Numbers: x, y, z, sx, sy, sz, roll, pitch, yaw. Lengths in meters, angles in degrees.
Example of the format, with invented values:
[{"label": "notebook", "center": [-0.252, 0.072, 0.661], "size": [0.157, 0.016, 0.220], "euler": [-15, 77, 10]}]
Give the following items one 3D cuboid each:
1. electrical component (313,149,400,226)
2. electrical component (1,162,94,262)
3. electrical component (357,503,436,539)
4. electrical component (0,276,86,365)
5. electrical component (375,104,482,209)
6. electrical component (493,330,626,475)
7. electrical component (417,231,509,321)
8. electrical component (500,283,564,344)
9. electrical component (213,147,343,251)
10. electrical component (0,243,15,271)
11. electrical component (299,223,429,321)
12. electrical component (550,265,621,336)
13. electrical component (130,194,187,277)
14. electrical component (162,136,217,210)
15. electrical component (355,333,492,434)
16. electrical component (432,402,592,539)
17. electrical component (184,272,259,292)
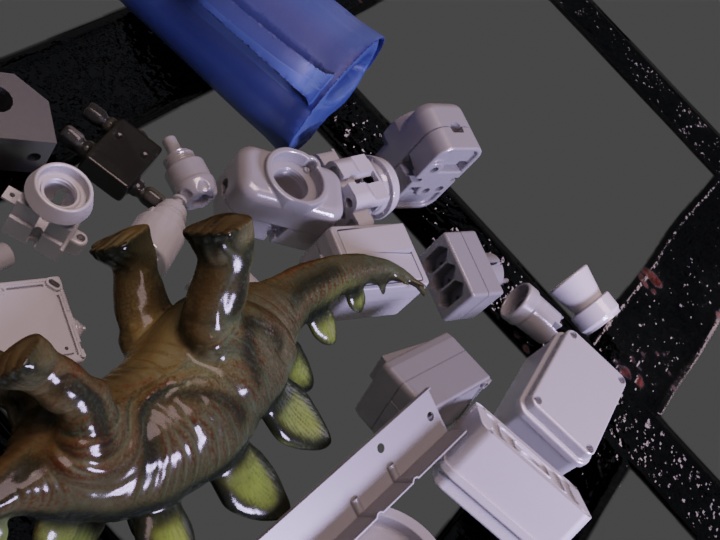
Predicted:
[{"label": "electrical component", "center": [-0.003, -0.068, 0.931], "size": [0.057, 0.058, 0.078], "euler": [-17, 70, -40]}, {"label": "electrical component", "center": [-0.217, -0.043, 0.755], "size": [0.066, 0.055, 0.048], "euler": [31, 45, -14]}, {"label": "electrical component", "center": [0.002, 0.217, 0.714], "size": [0.108, 0.060, 0.108], "euler": [8, 42, -7]}, {"label": "electrical component", "center": [-0.222, 0.047, 0.680], "size": [0.096, 0.061, 0.061], "euler": [-7, 64, -40]}, {"label": "electrical component", "center": [0.057, -0.106, 0.975], "size": [0.054, 0.095, 0.059], "euler": [-5, 62, -39]}, {"label": "electrical component", "center": [0.172, 0.115, 0.925], "size": [0.078, 0.057, 0.113], "euler": [43, 44, -2]}, {"label": "electrical component", "center": [0.102, 0.004, 0.962], "size": [0.077, 0.047, 0.065], "euler": [-4, 62, -39]}, {"label": "electrical component", "center": [0.158, 0.041, 0.983], "size": [0.046, 0.040, 0.040], "euler": [38, 44, -16]}, {"label": "electrical component", "center": [-0.064, -0.060, 0.877], "size": [0.095, 0.059, 0.053], "euler": [14, 52, -28]}, {"label": "electrical component", "center": [-0.256, 0.000, 0.702], "size": [0.043, 0.043, 0.062], "euler": [52, 43, 7]}, {"label": "electrical component", "center": [0.000, 0.000, 0.879], "size": [0.096, 0.061, 0.061], "euler": [-5, 62, -39]}, {"label": "electrical component", "center": [0.216, 0.029, 1.030], "size": [0.055, 0.045, 0.045], "euler": [52, 44, 7]}, {"label": "electrical component", "center": [-0.150, -0.028, 0.804], "size": [0.040, 0.040, 0.078], "euler": [34, 45, -11]}, {"label": "electrical component", "center": [-0.140, -0.080, 0.854], "size": [0.035, 0.035, 0.061], "euler": [-12, 65, -41]}, {"label": "electrical component", "center": [0.051, 0.092, 0.844], "size": [0.096, 0.061, 0.061], "euler": [-22, 61, -44]}, {"label": "electrical component", "center": [0.113, 0.164, 0.823], "size": [0.113, 0.057, 0.078], "euler": [41, 7, -4]}, {"label": "electrical component", "center": [-0.088, 0.027, 0.807], "size": [0.081, 0.043, 0.043], "euler": [44, 44, -1]}]
